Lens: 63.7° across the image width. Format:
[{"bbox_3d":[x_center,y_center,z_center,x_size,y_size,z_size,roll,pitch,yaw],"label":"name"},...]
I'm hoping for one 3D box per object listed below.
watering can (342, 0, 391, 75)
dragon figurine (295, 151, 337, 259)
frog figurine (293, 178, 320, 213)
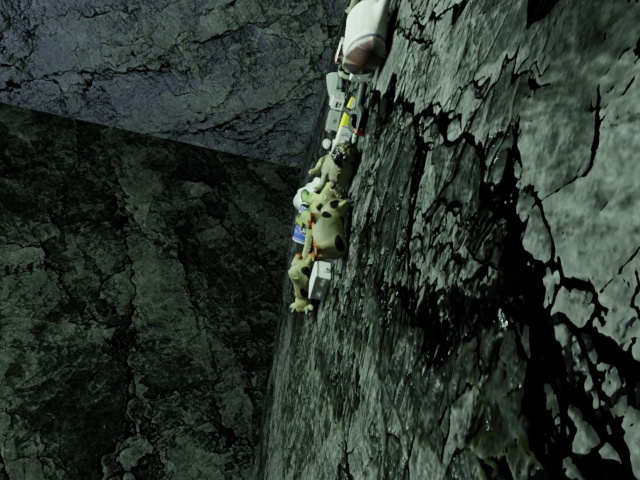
[{"bbox_3d":[0.142,-0.584,1.370,0.342,0.104,0.228,141,137,-59],"label":"watering can"},{"bbox_3d":[0.005,-0.085,1.696,0.243,0.122,0.411,-173,94,-76],"label":"dragon figurine"},{"bbox_3d":[-0.036,-0.181,2.147,0.140,0.122,0.157,45,120,42],"label":"frog figurine"}]
